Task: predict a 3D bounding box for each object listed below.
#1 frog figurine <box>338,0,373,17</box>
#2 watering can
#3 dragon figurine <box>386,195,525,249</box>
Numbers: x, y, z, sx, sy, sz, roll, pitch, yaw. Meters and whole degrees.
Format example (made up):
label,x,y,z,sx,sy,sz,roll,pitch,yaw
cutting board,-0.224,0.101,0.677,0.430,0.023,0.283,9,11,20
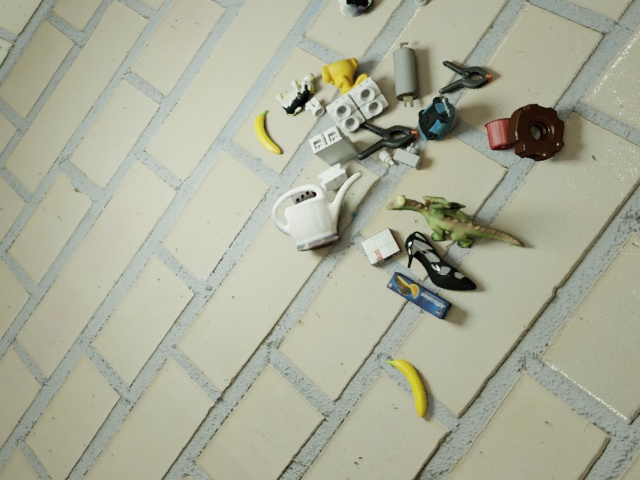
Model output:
label,x,y,z,sx,sy,sz,roll,pitch,yaw
frog figurine,0.118,-0.894,1.907,0.136,0.122,0.161,-65,31,9
watering can,0.005,-0.088,1.751,0.346,0.104,0.224,-18,93,14
dragon figurine,0.401,-0.064,1.548,0.411,0.240,0.123,13,82,25
